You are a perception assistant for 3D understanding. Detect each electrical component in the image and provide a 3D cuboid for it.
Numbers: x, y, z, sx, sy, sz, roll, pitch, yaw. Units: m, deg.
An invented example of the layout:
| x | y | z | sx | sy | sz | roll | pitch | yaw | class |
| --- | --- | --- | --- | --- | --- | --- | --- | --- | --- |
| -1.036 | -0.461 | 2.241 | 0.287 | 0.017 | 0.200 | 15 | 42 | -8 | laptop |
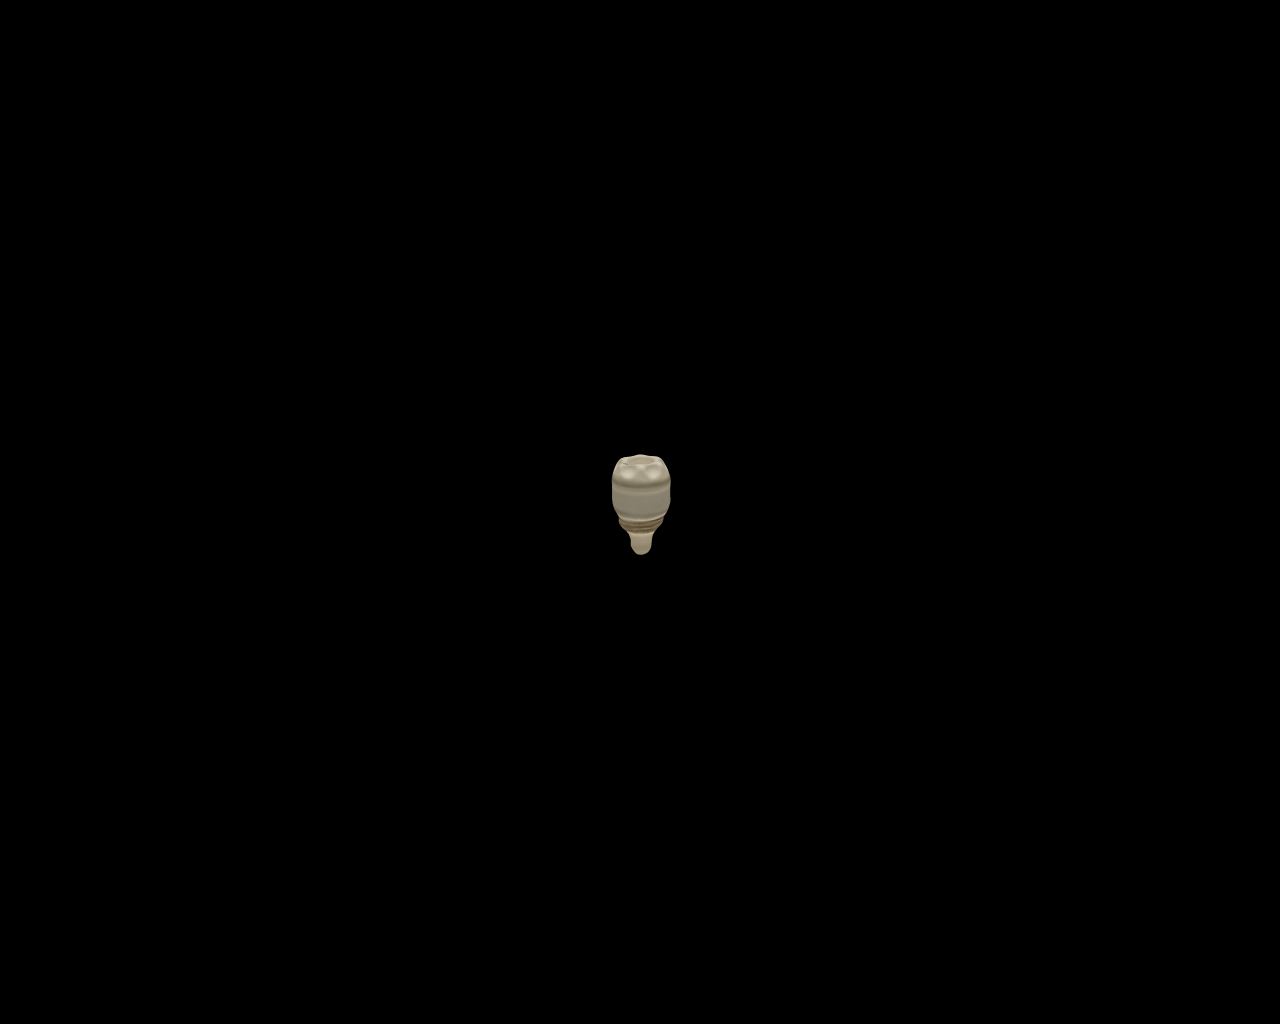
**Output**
| x | y | z | sx | sy | sz | roll | pitch | yaw | class |
| --- | --- | --- | --- | --- | --- | --- | --- | --- | --- |
| 0.001 | -0.003 | 0.650 | 0.035 | 0.061 | 0.035 | 0 | 19 | 0 | electrical component |
